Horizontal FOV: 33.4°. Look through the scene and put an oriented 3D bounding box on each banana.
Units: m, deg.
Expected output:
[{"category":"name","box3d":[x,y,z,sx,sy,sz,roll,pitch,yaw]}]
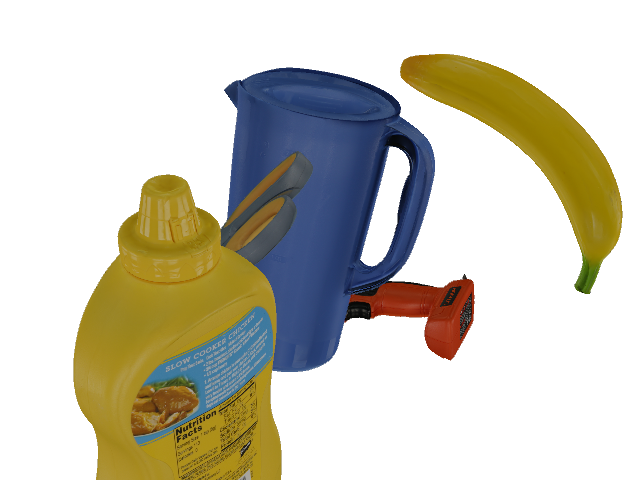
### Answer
[{"category":"banana","box3d":[0.135,-0.061,0.694,0.070,0.198,0.037,-39,-10,10]}]

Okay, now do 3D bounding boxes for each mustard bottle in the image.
[{"category":"mustard bottle","box3d":[-0.061,0.058,0.464,0.058,0.192,0.096,29,43,35]}]

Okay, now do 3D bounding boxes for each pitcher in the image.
[{"category":"pitcher","box3d":[-0.009,-0.012,0.895,0.144,0.243,0.149,-1,26,-23]}]

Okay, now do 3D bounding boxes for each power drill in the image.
[{"category":"power drill","box3d":[0.061,0.078,1.148,0.188,0.057,0.184,9,29,21]}]

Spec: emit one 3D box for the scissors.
[{"category":"scissors","box3d":[-0.075,0.026,0.663,0.016,0.202,0.096,40,9,-18]}]
